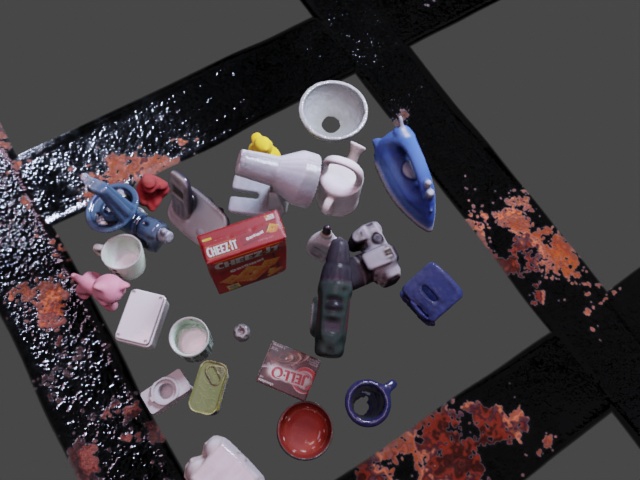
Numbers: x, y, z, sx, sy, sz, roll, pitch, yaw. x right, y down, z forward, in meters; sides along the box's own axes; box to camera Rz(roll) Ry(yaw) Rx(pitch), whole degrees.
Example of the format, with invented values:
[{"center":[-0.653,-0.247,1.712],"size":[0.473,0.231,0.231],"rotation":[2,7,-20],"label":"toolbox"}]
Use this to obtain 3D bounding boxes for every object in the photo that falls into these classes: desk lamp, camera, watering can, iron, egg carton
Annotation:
[{"center":[-0.103,-0.123,1.249],"size":[0.203,0.213,0.118],"rotation":[7,70,-1],"label":"desk lamp"},{"center":[0.094,0.045,1.262],"size":[0.137,0.101,0.143],"rotation":[-22,73,-11],"label":"camera"},{"center":[0.047,-0.141,1.276],"size":[0.101,0.194,0.173],"rotation":[5,70,-2],"label":"watering can"},{"center":[0.217,-0.156,1.322],"size":[0.119,0.141,0.258],"rotation":[-20,73,-10],"label":"iron"},{"center":[-0.182,0.460,1.108],"size":[0.150,0.069,0.107],"rotation":[40,72,10],"label":"egg carton"}]

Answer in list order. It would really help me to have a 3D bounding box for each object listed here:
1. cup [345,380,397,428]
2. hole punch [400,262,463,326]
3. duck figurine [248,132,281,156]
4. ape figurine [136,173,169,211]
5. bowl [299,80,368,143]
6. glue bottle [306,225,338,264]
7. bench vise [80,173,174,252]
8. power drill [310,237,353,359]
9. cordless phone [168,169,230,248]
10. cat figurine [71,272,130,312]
[{"center":[0.102,0.326,1.164],"size":[0.118,0.095,0.091],"rotation":[-34,76,-15],"label":"cup"},{"center":[0.242,0.119,1.251],"size":[0.101,0.091,0.108],"rotation":[-39,77,-16],"label":"hole punch"},{"center":[-0.131,-0.205,1.345],"size":[0.077,0.086,0.104],"rotation":[-29,74,-13],"label":"duck figurine"},{"center":[-0.382,-0.119,1.293],"size":[0.078,0.092,0.076],"rotation":[-17,72,-10],"label":"ape figurine"},{"center":[0.031,-0.301,1.397],"size":[0.167,0.075,0.167],"rotation":[1,70,-3],"label":"bowl"},{"center":[0.011,0.004,1.232],"size":[0.078,0.173,0.037],"rotation":[29,71,7],"label":"glue bottle"},{"center":[-0.406,-0.069,1.205],"size":[0.207,0.220,0.121],"rotation":[10,70,0],"label":"bench vise"},{"center":[0.023,0.131,1.168],"size":[0.075,0.208,0.229],"rotation":[5,70,-2],"label":"power drill"},{"center":[-0.267,-0.068,1.233],"size":[0.147,0.185,0.094],"rotation":[36,72,9],"label":"cordless phone"},{"center":[-0.458,0.098,1.195],"size":[0.127,0.118,0.067],"rotation":[21,70,4],"label":"cat figurine"}]
